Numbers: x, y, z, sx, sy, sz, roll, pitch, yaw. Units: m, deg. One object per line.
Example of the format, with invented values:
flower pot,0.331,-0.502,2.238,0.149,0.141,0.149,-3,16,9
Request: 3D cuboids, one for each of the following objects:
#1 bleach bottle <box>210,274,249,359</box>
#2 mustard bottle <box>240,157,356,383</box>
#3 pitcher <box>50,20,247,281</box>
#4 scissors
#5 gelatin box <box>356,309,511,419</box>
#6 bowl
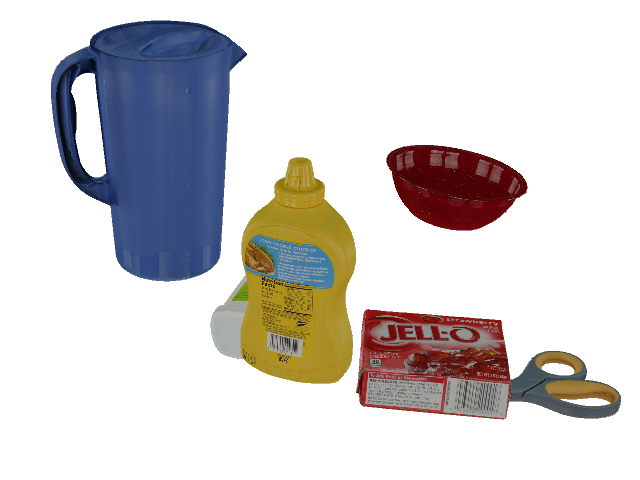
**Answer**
bleach bottle,-0.041,0.044,1.274,0.103,0.068,0.250,5,32,15
mustard bottle,-0.019,0.023,0.890,0.096,0.192,0.058,12,28,21
pitcher,-0.163,-0.085,1.047,0.149,0.243,0.144,11,28,17
scissors,0.164,0.122,0.945,0.201,0.016,0.096,7,27,-5
gelatin box,0.068,0.073,0.650,0.089,0.030,0.073,5,25,2
bowl,0.149,-0.055,1.212,0.162,0.055,0.162,8,25,-4
